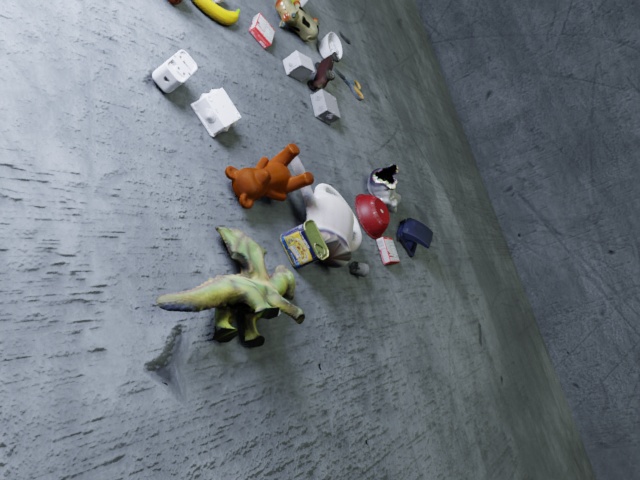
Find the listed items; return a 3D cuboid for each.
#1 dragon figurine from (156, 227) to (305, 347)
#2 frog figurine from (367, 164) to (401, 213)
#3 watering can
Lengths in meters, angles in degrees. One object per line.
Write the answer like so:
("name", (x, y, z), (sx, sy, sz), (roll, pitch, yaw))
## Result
("dragon figurine", (-0.168, 0.075, 1.044), (0.406, 0.121, 0.248), (28, 30, -48))
("frog figurine", (0.223, -0.170, 1.799), (0.155, 0.123, 0.141), (88, -8, -49))
("watering can", (0.004, -0.069, 1.364), (0.342, 0.103, 0.230), (43, 38, -33))
